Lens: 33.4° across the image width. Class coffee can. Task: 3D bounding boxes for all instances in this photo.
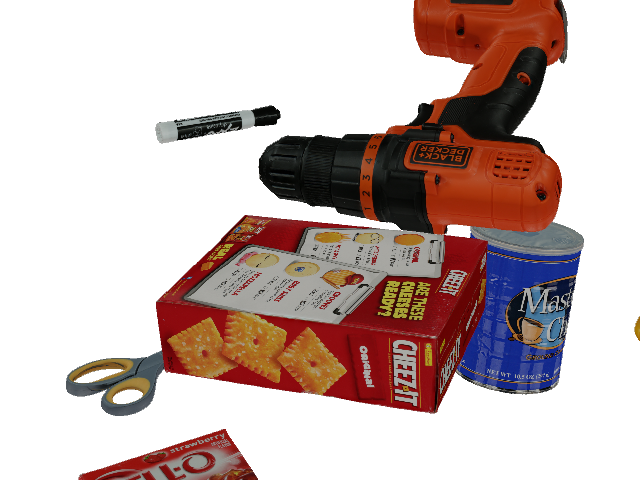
[{"bbox_3d":[0.181,0.057,0.991,0.103,0.140,0.103,5,17,-2],"label":"coffee can"}]

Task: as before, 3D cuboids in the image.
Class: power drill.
[{"bbox_3d":[0.071,-0.085,0.671,0.185,0.187,0.057,9,-37,20],"label":"power drill"}]

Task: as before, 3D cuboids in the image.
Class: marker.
[{"bbox_3d":[-0.093,-0.109,0.994,0.120,0.020,0.020,-13,5,-24],"label":"marker"}]

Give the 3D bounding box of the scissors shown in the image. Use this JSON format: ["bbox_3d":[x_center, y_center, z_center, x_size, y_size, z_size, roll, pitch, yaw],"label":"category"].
[{"bbox_3d":[-0.154,0.130,1.077,0.201,0.016,0.096,-12,31,-29],"label":"scissors"}]

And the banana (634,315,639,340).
[{"bbox_3d":[0.299,0.036,0.699,0.198,0.037,0.069,-2,33,1],"label":"banana"}]

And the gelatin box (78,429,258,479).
[{"bbox_3d":[-0.079,0.143,0.577,0.089,0.030,0.073,-14,27,-21],"label":"gelatin box"}]

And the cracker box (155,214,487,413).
[{"bbox_3d":[0.007,0.051,0.821,0.214,0.072,0.164,7,27,20],"label":"cracker box"}]
